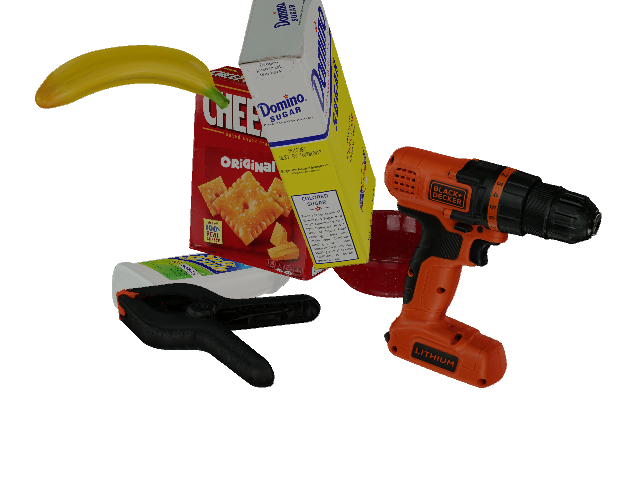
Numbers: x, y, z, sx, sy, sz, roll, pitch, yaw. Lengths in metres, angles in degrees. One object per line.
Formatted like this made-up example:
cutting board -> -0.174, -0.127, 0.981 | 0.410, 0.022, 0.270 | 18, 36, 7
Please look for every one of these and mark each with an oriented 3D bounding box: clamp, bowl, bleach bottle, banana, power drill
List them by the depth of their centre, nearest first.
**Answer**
power drill -> 0.132, 0.025, 0.895 | 0.185, 0.188, 0.057 | 19, 25, 29
clamp -> -0.087, 0.065, 0.900 | 0.172, 0.039, 0.120 | 17, 27, 23
banana -> -0.184, -0.160, 1.036 | 0.197, 0.070, 0.037 | -5, -39, -30
bowl -> 0.073, 0.017, 1.101 | 0.162, 0.055, 0.162 | 1, 19, -1
bleach bottle -> -0.134, 0.047, 1.360 | 0.250, 0.068, 0.103 | -14, 29, -43

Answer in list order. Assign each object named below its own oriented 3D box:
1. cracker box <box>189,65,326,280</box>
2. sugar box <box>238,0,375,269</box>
cracker box -> -0.064, -0.076, 1.217 | 0.164, 0.214, 0.072 | 16, 24, 25
sugar box -> -0.003, -0.075, 0.706 | 0.048, 0.176, 0.093 | -6, 44, 12
